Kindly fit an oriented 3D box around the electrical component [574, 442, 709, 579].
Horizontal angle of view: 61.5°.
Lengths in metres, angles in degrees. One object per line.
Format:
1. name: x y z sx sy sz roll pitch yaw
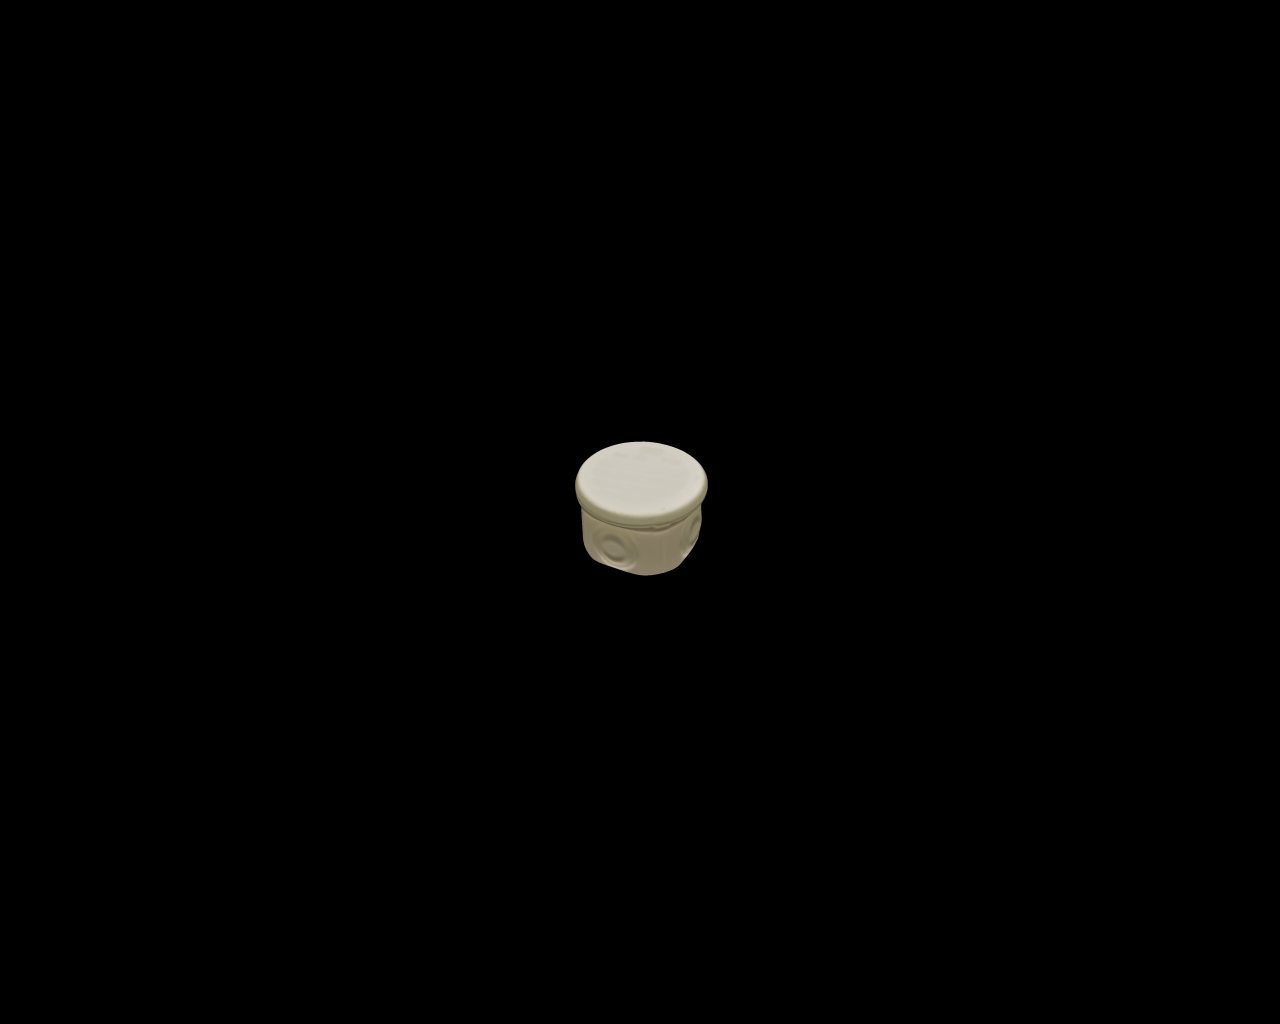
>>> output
1. electrical component: 0.001 -0.003 0.650 0.080 0.050 0.080 0 38 0
